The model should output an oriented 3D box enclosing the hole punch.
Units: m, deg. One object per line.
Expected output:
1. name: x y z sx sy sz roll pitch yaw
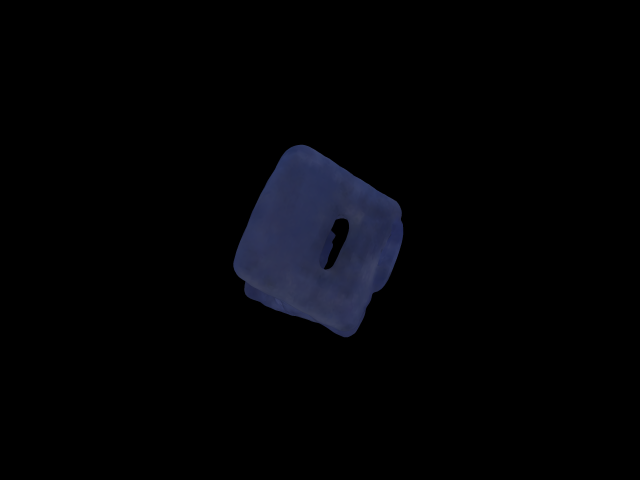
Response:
1. hole punch: 0.004 0.001 0.400 0.101 0.091 0.109 21 72 7
